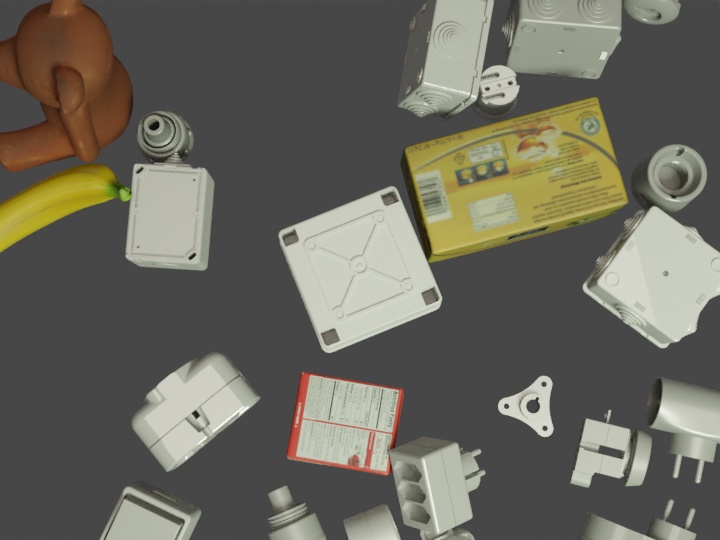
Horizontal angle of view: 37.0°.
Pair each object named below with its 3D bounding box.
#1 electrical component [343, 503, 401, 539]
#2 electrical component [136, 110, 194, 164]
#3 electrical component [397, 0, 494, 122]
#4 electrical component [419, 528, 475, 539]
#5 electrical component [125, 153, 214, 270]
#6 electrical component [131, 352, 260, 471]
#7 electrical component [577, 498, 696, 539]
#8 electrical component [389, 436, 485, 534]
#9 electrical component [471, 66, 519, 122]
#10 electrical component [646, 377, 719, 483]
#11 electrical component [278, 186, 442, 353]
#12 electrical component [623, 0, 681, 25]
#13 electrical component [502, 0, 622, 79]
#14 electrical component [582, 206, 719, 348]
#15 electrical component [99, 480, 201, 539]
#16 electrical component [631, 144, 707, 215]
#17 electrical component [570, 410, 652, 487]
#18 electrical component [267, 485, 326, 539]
[{"bbox_3d":[0.012,0.268,0.875,0.074,0.052,0.138,-21,84,-2],"label":"electrical component"},{"bbox_3d":[-0.169,-0.116,0.914,0.048,0.062,0.048,0,83,1],"label":"electrical component"},{"bbox_3d":[0.069,-0.180,0.904,0.048,0.100,0.099,12,83,-11],"label":"electrical component"},{"bbox_3d":[0.076,0.244,0.876,0.058,0.057,0.078,-24,84,-3],"label":"electrical component"},{"bbox_3d":[-0.158,-0.050,0.907,0.062,0.061,0.096,4,83,0],"label":"electrical component"},{"bbox_3d":[-0.139,0.113,0.892,0.095,0.053,0.059,-39,85,-4],"label":"electrical component"},{"bbox_3d":[0.251,0.225,0.880,0.138,0.052,0.073,22,84,2],"label":"electrical component"},{"bbox_3d":[0.073,0.170,0.887,0.077,0.047,0.065,-16,98,-33],"label":"electrical component"},{"bbox_3d":[0.117,-0.153,0.926,0.040,0.046,0.040,0,84,0],"label":"electrical component"},{"bbox_3d":[0.279,0.136,0.894,0.077,0.043,0.079,13,83,2],"label":"electrical component"},{"bbox_3d":[0.000,0.000,0.904,0.109,0.056,0.108,-22,84,-2],"label":"electrical component"},{"bbox_3d":[0.260,-0.249,0.939,0.048,0.048,0.062,17,77,2],"label":"electrical component"},{"bbox_3d":[0.170,-0.204,0.907,0.100,0.099,0.048,5,71,1],"label":"electrical component"},{"bbox_3d":[0.252,0.005,0.907,0.100,0.048,0.099,37,85,4],"label":"electrical component"},{"bbox_3d":[-0.180,0.228,0.876,0.062,0.061,0.096,25,84,3],"label":"electrical component"},{"bbox_3d":[0.264,-0.078,0.917,0.055,0.047,0.055,0,83,0],"label":"electrical component"},{"bbox_3d":[0.209,0.151,0.892,0.055,0.048,0.066,13,84,9],"label":"electrical component"},{"bbox_3d":[-0.056,0.209,0.887,0.043,0.043,0.062,-24,83,-3],"label":"electrical component"}]
